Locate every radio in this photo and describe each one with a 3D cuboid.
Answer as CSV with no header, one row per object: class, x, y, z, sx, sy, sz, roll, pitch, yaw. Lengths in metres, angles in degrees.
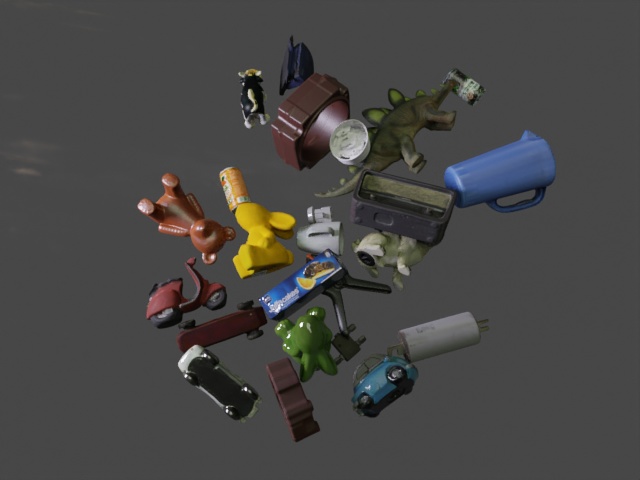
radio,0.187,-0.078,1.236,0.230,0.073,0.131,15,44,13

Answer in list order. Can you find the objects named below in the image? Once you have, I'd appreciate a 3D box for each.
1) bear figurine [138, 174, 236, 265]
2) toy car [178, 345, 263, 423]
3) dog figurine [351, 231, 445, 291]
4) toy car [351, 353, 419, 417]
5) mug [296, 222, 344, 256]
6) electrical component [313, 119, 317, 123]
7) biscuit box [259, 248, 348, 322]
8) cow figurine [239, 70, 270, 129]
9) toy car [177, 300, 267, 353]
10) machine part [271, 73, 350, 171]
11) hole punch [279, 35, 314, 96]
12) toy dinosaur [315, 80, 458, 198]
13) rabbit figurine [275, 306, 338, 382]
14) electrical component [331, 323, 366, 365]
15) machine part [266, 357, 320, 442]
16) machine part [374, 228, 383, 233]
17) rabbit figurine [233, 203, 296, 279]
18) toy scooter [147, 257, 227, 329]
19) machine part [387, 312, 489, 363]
bear figurine,-0.302,-0.042,1.248,0.196,0.131,0.120,36,75,16
toy car,-0.213,0.308,1.152,0.201,0.056,0.073,42,80,-6
dog figurine,0.189,-0.001,1.279,0.172,0.121,0.190,36,60,4
toy car,0.128,0.304,1.167,0.162,0.109,0.103,-37,53,-2
mug,-0.003,-0.004,1.261,0.107,0.109,0.081,-2,76,12
electrical component,-0.024,-0.343,1.390,0.048,0.074,0.119,38,69,11
biscuit box,-0.037,0.104,1.209,0.203,0.062,0.059,-37,69,5
cow figurine,-0.176,-0.382,1.385,0.068,0.098,0.167,-9,72,1
toy car,-0.220,0.200,1.205,0.202,0.053,0.089,-20,88,-10
machine part,-0.016,-0.280,1.298,0.087,0.201,0.201,37,73,20
hole punch,-0.055,-0.442,1.406,0.092,0.115,0.142,9,71,-8
toy dinosaur,0.186,-0.252,1.357,0.199,0.105,0.471,37,78,18
rabbit figurine,-0.029,0.219,1.144,0.121,0.170,0.159,-13,71,-6
electrical component,0.057,0.238,1.220,0.094,0.021,0.063,-40,77,-13
machine part,-0.059,0.327,1.109,0.056,0.179,0.179,-21,73,-13
machine part,0.174,-0.080,1.328,0.084,0.039,0.139,39,71,2
rabbit figurine,-0.134,-0.013,1.248,0.162,0.121,0.173,-18,72,-13
toy scooter,-0.312,0.114,1.220,0.184,0.075,0.135,-19,73,-12
machine part,0.267,0.217,1.206,0.243,0.079,0.079,-13,72,-7
